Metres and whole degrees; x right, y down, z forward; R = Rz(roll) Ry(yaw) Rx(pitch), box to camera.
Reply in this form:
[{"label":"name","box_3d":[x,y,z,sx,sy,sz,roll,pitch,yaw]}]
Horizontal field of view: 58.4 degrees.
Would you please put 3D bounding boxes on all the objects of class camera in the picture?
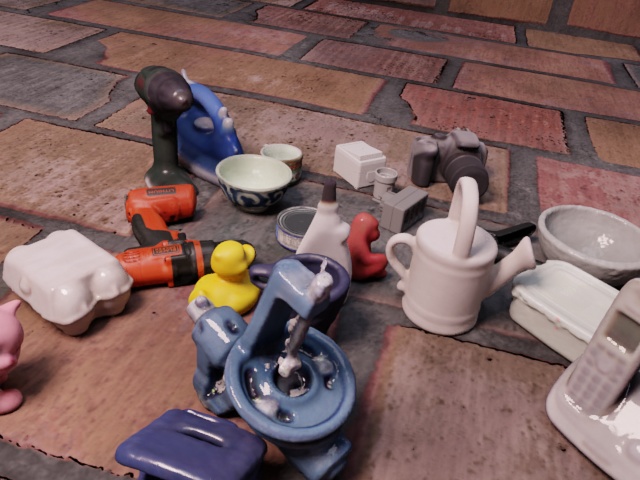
[{"label":"camera","box_3d":[0.243,-0.138,1.035,0.143,0.101,0.136,3,33,-6]}]

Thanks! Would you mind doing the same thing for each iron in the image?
[{"label":"iron","box_3d":[-0.195,-0.201,1.018,0.119,0.141,0.257,-18,40,-32]}]

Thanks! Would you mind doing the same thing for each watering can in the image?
[{"label":"watering can","box_3d":[0.174,0.013,0.708,0.173,0.194,0.100,-3,34,-13]}]

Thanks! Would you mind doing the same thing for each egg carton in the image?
[{"label":"egg carton","box_3d":[-0.304,0.047,0.687,0.150,0.069,0.107,27,38,28]}]

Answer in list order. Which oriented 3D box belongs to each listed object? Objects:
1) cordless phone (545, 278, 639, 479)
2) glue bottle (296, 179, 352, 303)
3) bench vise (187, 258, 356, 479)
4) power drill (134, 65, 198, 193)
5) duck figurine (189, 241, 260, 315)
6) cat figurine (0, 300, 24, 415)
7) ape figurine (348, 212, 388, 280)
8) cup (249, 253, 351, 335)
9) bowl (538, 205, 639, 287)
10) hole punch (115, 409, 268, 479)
[{"label":"cordless phone","box_3d":[0.313,0.140,0.547,0.094,0.185,0.147,-17,40,-31]},{"label":"glue bottle","box_3d":[0.007,0.003,0.714,0.078,0.173,0.037,9,33,4]},{"label":"bench vise","box_3d":[-0.056,0.098,0.516,0.207,0.220,0.122,19,35,18]},{"label":"power drill","box_3d":[-0.241,-0.174,0.908,0.076,0.208,0.228,-12,37,-25]},{"label":"duck figurine","box_3d":[-0.117,0.044,0.710,0.077,0.086,0.105,25,38,27]},{"label":"cat figurine","box_3d":[-0.334,0.113,0.538,0.128,0.118,0.067,-25,44,-38]},{"label":"ape figurine","box_3d":[0.060,0.005,0.794,0.076,0.092,0.077,-1,34,-11]},{"label":"cup","box_3d":[-0.028,0.074,0.671,0.117,0.095,0.092,10,33,5]},{"label":"bowl","box_3d":[0.397,0.019,0.847,0.167,0.075,0.167,5,33,-3]},{"label":"hole punch","box_3d":[-0.107,0.188,0.488,0.108,0.091,0.101,15,34,12]}]
